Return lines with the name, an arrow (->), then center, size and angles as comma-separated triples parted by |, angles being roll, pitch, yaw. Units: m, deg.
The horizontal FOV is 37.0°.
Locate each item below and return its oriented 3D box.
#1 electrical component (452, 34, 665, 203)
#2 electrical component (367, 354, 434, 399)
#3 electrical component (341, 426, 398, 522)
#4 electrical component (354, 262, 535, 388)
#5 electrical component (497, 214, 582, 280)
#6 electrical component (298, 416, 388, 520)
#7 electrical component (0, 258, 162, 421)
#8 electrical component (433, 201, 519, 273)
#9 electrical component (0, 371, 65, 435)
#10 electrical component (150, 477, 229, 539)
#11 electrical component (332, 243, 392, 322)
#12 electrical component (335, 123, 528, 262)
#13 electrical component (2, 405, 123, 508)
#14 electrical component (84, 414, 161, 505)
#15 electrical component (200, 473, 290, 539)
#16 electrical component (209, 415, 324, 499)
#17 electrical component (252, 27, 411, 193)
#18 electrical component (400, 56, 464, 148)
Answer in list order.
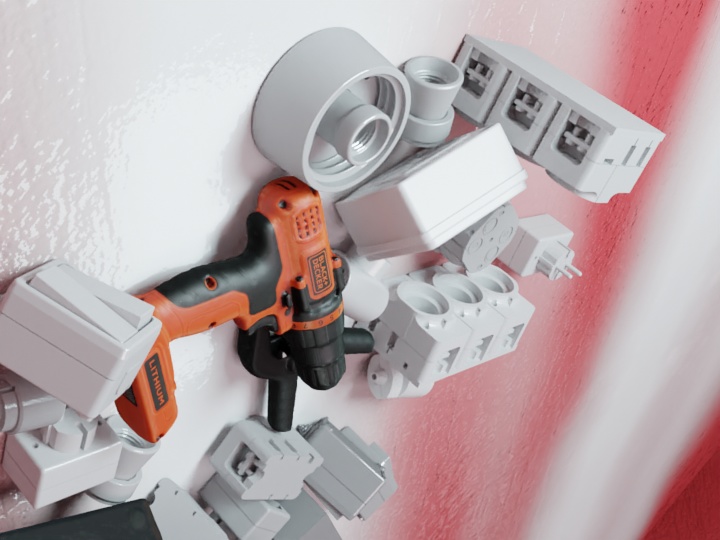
electrical component -> 0.147, -0.118, 0.843 | 0.089, 0.150, 0.061 | -4, 127, -52
electrical component -> 0.036, 0.105, 1.065 | 0.081, 0.043, 0.043 | 8, 119, -56
electrical component -> -0.001, 0.212, 1.123 | 0.061, 0.062, 0.096 | -42, 150, -12
electrical component -> 0.083, 0.042, 1.006 | 0.150, 0.089, 0.061 | -14, 136, -46
electrical component -> 0.193, -0.015, 1.101 | 0.066, 0.077, 0.047 | -12, 134, -47
electrical component -> -0.029, 0.188, 1.031 | 0.061, 0.096, 0.062 | -48, 180, -1
electrical component -> -0.177, 0.034, 0.651 | 0.061, 0.096, 0.061 | -59, 179, 17
electrical component -> 0.101, -0.041, 0.974 | 0.080, 0.051, 0.080 | -34, 147, -25
electrical component -> -0.227, 0.086, 0.691 | 0.078, 0.040, 0.040 | -10, 133, -49
electrical component -> -0.147, 0.230, 0.917 | 0.050, 0.089, 0.055 | -43, 150, -10
electrical component -> 0.000, 0.000, 0.893 | 0.079, 0.044, 0.077 | -51, 151, 4
electrical component -> 0.054, -0.059, 0.830 | 0.109, 0.056, 0.109 | -33, -170, -26
electrical component -> -0.204, 0.115, 0.749 | 0.066, 0.047, 0.076 | -16, 137, -44
electrical component -> -0.183, 0.144, 0.814 | 0.045, 0.045, 0.055 | 3, 123, -55
electrical component -> -0.117, 0.228, 0.980 | 0.076, 0.066, 0.047 | -48, 151, -1
electrical component -> -0.085, 0.167, 0.962 | 0.050, 0.056, 0.089 | -54, 150, 9
electrical component -> -0.013, -0.104, 0.737 | 0.108, 0.060, 0.108 | -34, 147, -25
electrical component -> 0.051, -0.127, 0.812 | 0.045, 0.045, 0.055 | -26, 143, -35
